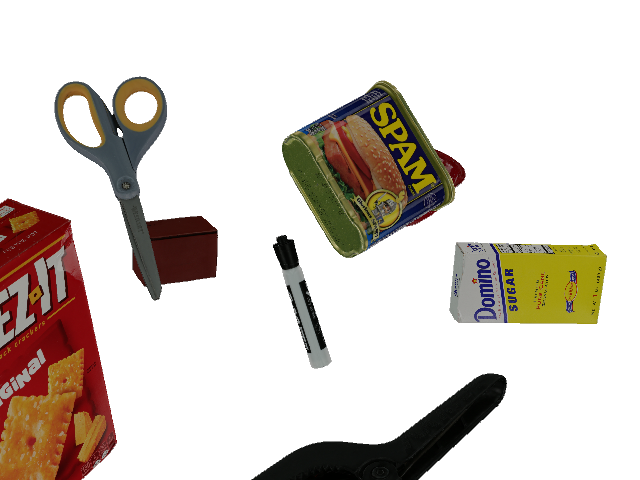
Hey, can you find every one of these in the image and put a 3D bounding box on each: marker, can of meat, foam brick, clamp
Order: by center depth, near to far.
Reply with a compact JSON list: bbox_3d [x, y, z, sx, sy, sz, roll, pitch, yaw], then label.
[{"bbox_3d":[0.041,0.146,0.646,0.210,0.036,0.164,-7,30,1],"label":"clamp"},{"bbox_3d":[0.032,-0.049,0.760,0.083,0.102,0.058,-31,0,-23],"label":"can of meat"},{"bbox_3d":[-0.016,0.053,0.930,0.020,0.121,0.020,-16,12,3],"label":"marker"},{"bbox_3d":[-0.149,0.010,1.086,0.078,0.051,0.053,-7,21,-21],"label":"foam brick"}]

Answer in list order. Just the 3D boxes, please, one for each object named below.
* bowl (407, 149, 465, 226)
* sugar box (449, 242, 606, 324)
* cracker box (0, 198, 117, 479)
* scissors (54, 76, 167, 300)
[{"bbox_3d":[0.066,-0.056,1.103,0.162,0.055,0.162,5,24,-3],"label":"bowl"},{"bbox_3d":[0.249,0.052,1.285,0.176,0.093,0.048,-1,20,-7],"label":"sugar box"},{"bbox_3d":[-0.229,0.105,0.742,0.072,0.214,0.164,16,37,27],"label":"cracker box"},{"bbox_3d":[-0.136,-0.053,0.823,0.096,0.202,0.016,-29,-22,-18],"label":"scissors"}]
